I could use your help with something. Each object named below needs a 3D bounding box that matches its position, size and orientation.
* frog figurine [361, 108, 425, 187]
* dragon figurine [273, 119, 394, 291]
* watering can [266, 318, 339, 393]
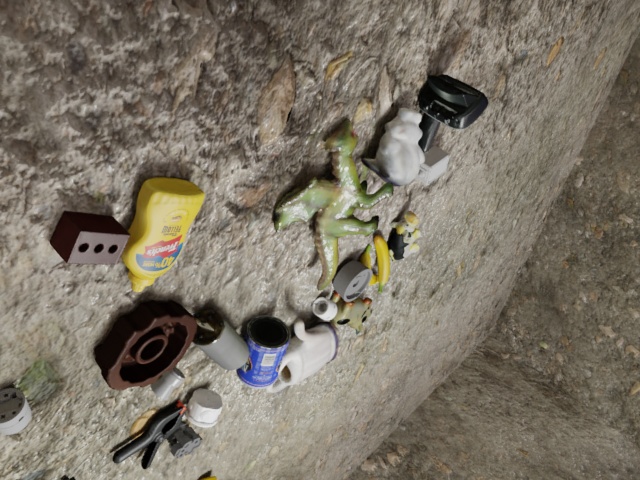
[{"bbox_3d":[0.182,-0.200,1.124,0.136,0.125,0.157,20,120,-39],"label":"frog figurine"},{"bbox_3d":[0.003,-0.055,1.084,0.242,0.124,0.404,8,115,-38],"label":"dragon figurine"},{"bbox_3d":[-0.035,0.282,1.346,0.227,0.105,0.340,-23,149,-41],"label":"watering can"}]
